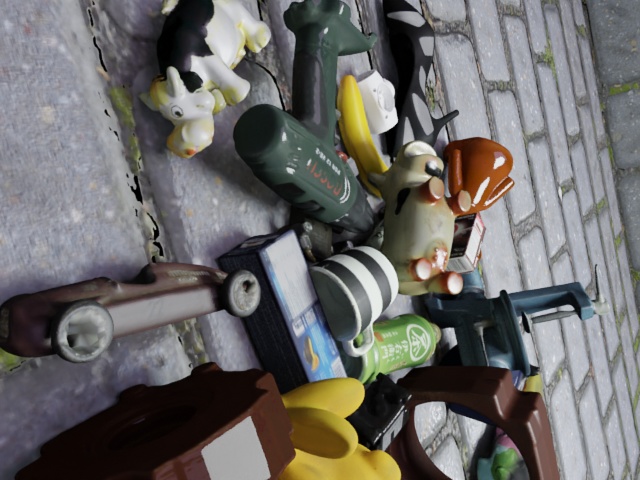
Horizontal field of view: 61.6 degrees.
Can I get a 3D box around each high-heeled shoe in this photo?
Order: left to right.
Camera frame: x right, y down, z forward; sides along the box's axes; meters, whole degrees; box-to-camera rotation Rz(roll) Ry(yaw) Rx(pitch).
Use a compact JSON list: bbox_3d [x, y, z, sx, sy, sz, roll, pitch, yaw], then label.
[{"bbox_3d":[0.114,-0.244,0.811,0.145,0.086,0.248,-29,88,-19],"label":"high-heeled shoe"}]

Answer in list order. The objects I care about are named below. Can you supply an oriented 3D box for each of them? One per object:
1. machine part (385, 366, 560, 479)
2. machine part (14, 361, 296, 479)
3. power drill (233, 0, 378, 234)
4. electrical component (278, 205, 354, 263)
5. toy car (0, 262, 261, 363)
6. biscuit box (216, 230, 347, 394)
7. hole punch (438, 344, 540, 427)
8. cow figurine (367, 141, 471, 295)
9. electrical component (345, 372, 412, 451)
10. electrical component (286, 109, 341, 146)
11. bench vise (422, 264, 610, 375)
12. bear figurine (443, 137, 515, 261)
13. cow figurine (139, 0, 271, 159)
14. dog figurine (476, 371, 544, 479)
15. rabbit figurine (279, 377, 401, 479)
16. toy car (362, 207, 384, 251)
[{"bbox_3d":[0.181,0.261,0.668,0.087,0.202,0.200,-22,100,-54],"label":"machine part"},{"bbox_3d":[-0.107,0.141,0.361,0.179,0.179,0.056,-24,100,-51],"label":"machine part"},{"bbox_3d":[0.006,-0.123,0.564,0.232,0.086,0.207,18,83,-56],"label":"power drill"},{"bbox_3d":[-0.002,-0.003,0.614,0.102,0.045,0.078,31,61,-45],"label":"electrical component"},{"bbox_3d":[-0.133,0.045,0.405,0.202,0.089,0.053,-10,95,-51],"label":"toy car"},{"bbox_3d":[-0.030,0.093,0.547,0.059,0.063,0.202,-36,112,-49],"label":"biscuit box"},{"bbox_3d":[0.242,0.207,0.819,0.092,0.142,0.116,43,64,-34],"label":"hole punch"},{"bbox_3d":[0.111,-0.029,0.646,0.085,0.127,0.195,20,69,-31],"label":"cow figurine"},{"bbox_3d":[0.062,0.210,0.610,0.075,0.048,0.119,-41,148,-29],"label":"electrical component"},{"bbox_3d":[-0.007,-0.150,0.654,0.094,0.021,0.063,16,71,-48],"label":"electrical component"},{"bbox_3d":[0.278,0.101,0.775,0.224,0.241,0.128,-87,159,-53],"label":"bench vise"},{"bbox_3d":[0.245,-0.068,0.900,0.132,0.120,0.195,-137,-110,-88],"label":"bear figurine"},{"bbox_3d":[-0.114,-0.158,0.485,0.098,0.068,0.167,39,51,-34],"label":"cow figurine"},{"bbox_3d":[0.343,0.334,0.941,0.191,0.109,0.219,24,61,-44],"label":"dog figurine"},{"bbox_3d":[-0.024,0.195,0.473,0.173,0.162,0.122,40,23,-7],"label":"rabbit figurine"},{"bbox_3d":[0.092,0.015,0.720,0.202,0.056,0.073,-49,121,-44],"label":"toy car"}]
